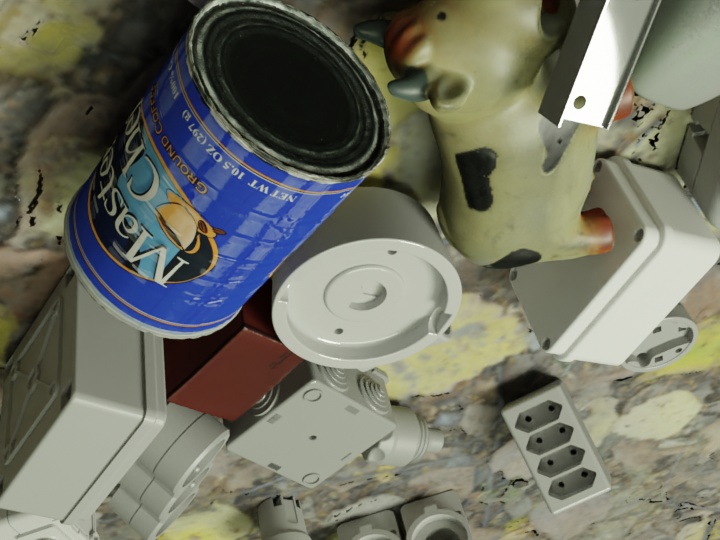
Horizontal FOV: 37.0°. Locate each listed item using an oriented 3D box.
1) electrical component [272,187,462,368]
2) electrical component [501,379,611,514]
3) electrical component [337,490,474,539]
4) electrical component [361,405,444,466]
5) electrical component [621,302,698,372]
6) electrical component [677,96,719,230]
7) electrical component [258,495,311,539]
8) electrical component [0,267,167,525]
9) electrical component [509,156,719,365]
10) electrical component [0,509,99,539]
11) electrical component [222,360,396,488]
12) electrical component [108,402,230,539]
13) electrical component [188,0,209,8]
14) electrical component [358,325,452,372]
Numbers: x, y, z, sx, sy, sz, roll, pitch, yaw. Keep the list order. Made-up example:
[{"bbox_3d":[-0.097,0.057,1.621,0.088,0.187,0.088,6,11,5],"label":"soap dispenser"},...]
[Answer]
[{"bbox_3d":[0.000,0.000,0.623,0.108,0.060,0.108,-6,137,-6],"label":"electrical component"},{"bbox_3d":[0.147,0.127,0.800,0.047,0.083,0.076,-27,174,12],"label":"electrical component"},{"bbox_3d":[0.053,0.273,0.833,0.105,0.186,0.060,-17,137,2],"label":"electrical component"},{"bbox_3d":[0.030,0.119,0.772,0.062,0.043,0.043,11,131,-29],"label":"electrical component"},{"bbox_3d":[0.193,0.034,0.728,0.055,0.047,0.055,-9,137,-8],"label":"electrical component"},{"bbox_3d":[0.227,-0.071,0.619,0.054,0.059,0.095,-8,137,-8],"label":"electrical component"},{"bbox_3d":[-0.059,0.203,0.830,0.040,0.046,0.040,-9,137,-8],"label":"electrical component"},{"bbox_3d":[-0.161,0.069,0.614,0.056,0.108,0.108,21,126,-30],"label":"electrical component"},{"bbox_3d":[0.150,-0.004,0.654,0.057,0.078,0.113,10,131,-29],"label":"electrical component"},{"bbox_3d":[-0.209,0.146,0.688,0.061,0.096,0.061,-19,138,4],"label":"electrical component"},{"bbox_3d":[-0.035,0.095,0.724,0.100,0.048,0.100,-39,130,21],"label":"electrical component"},{"bbox_3d":[-0.141,0.122,0.712,0.074,0.052,0.138,40,140,7],"label":"electrical component"},{"bbox_3d":[-0.055,-0.145,0.472,0.065,0.044,0.044,-29,136,20],"label":"electrical component"},{"bbox_3d":[0.020,0.038,0.686,0.065,0.044,0.044,-27,137,18],"label":"electrical component"}]
